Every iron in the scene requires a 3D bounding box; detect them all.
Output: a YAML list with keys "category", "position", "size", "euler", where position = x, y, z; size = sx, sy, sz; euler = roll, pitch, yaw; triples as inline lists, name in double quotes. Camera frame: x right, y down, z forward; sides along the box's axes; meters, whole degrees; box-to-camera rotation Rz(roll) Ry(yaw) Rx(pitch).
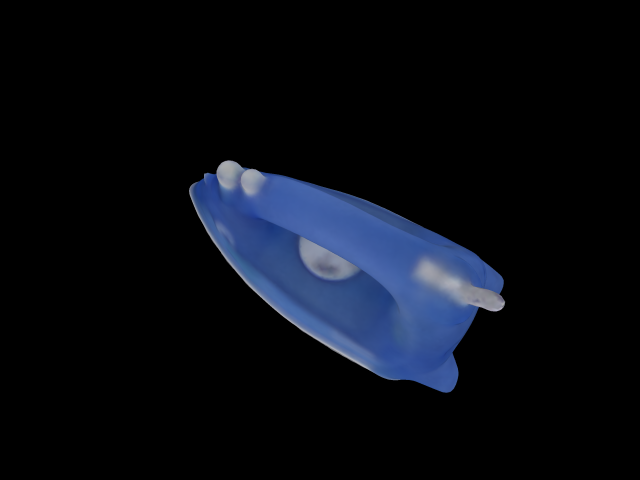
- category: "iron"
  position: [0.004, 0.001, 0.400]
  size: [0.258, 0.141, 0.119]
  euler: [27, 76, 7]
